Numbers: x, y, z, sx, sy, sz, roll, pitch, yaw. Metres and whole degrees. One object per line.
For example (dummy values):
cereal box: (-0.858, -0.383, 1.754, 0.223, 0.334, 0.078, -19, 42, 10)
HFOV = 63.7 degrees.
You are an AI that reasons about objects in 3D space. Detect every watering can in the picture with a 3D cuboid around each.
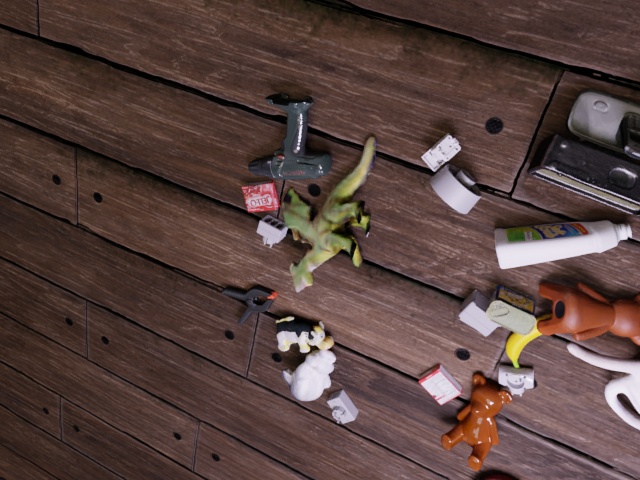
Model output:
watering can: (0.697, 0.295, 1.070, 0.345, 0.106, 0.221, 43, 124, -16)

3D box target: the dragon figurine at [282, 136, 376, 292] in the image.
dragon figurine: (0.004, -0.063, 1.258, 0.243, 0.123, 0.407, 14, 100, 25)

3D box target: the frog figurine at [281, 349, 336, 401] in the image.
frog figurine: (-0.013, 0.378, 1.446, 0.158, 0.126, 0.135, -30, 131, 23)
